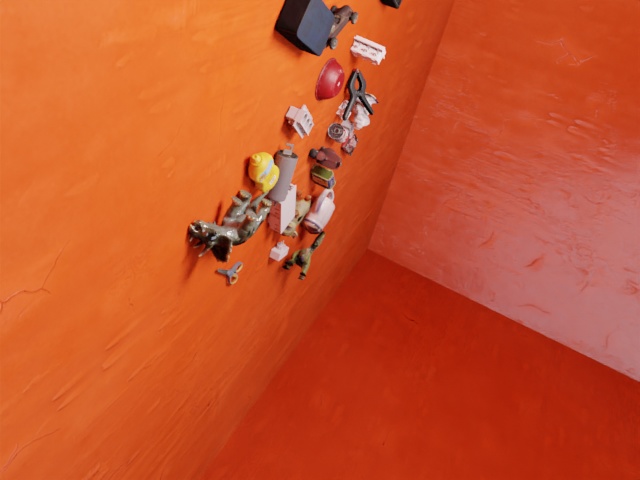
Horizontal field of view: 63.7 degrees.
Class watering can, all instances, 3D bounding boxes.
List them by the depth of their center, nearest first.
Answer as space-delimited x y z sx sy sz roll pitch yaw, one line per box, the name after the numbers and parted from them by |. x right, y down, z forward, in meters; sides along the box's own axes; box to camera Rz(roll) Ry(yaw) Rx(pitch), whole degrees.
0.007 -0.123 2.445 0.104 0.226 0.343 28 -11 11 | watering can

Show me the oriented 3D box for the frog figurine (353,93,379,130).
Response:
0.177 -0.565 2.259 0.122 0.159 0.138 30 6 -3 | frog figurine

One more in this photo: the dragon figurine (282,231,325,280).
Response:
-0.054 0.048 2.408 0.122 0.247 0.404 34 -23 -2 | dragon figurine
